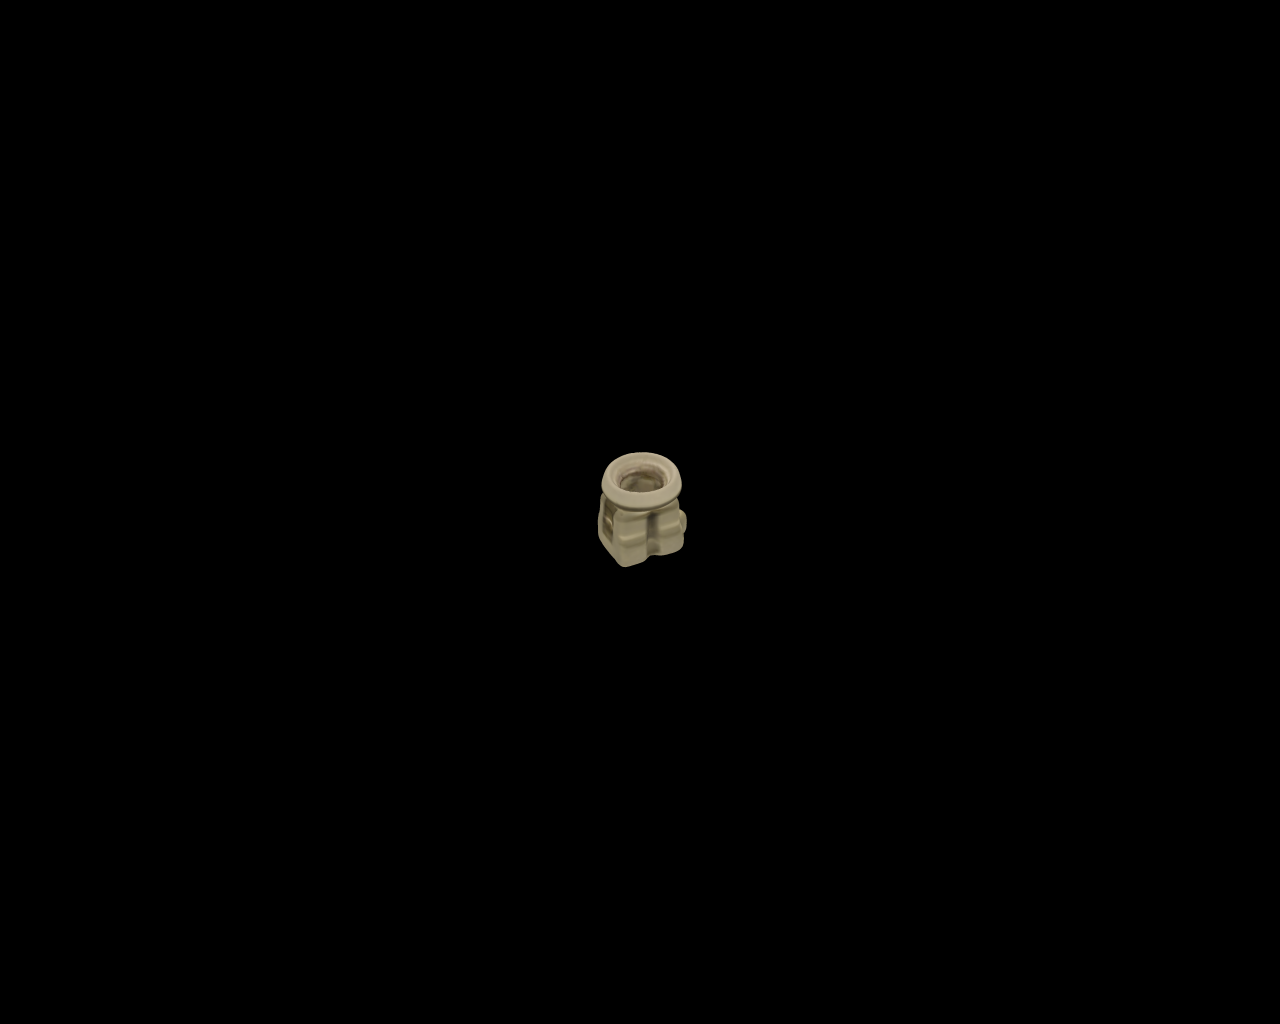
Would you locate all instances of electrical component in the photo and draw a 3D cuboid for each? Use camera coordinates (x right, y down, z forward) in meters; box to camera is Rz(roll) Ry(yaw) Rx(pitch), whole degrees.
[{"bbox_3d":[0.001,-0.003,0.650,0.066,0.055,0.048,-17,40,-22],"label":"electrical component"}]
